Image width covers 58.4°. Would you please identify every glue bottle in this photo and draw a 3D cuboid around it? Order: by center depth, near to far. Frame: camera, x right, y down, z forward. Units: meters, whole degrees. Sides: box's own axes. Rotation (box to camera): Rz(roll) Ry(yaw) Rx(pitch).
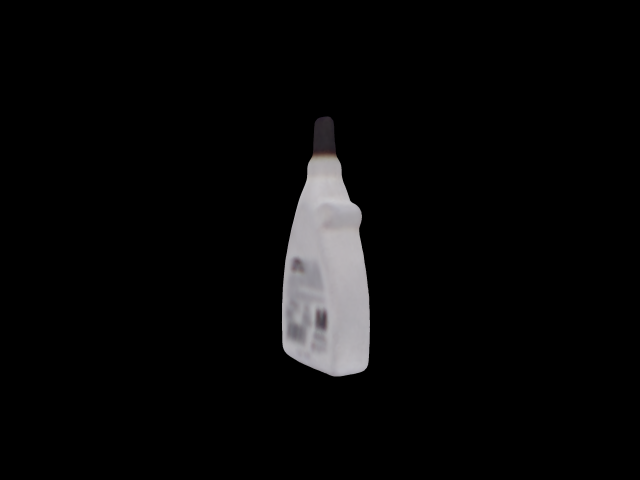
[{"bbox_3d":[0.004,0.001,0.400,0.037,0.173,0.077,-3,6,-33],"label":"glue bottle"}]
